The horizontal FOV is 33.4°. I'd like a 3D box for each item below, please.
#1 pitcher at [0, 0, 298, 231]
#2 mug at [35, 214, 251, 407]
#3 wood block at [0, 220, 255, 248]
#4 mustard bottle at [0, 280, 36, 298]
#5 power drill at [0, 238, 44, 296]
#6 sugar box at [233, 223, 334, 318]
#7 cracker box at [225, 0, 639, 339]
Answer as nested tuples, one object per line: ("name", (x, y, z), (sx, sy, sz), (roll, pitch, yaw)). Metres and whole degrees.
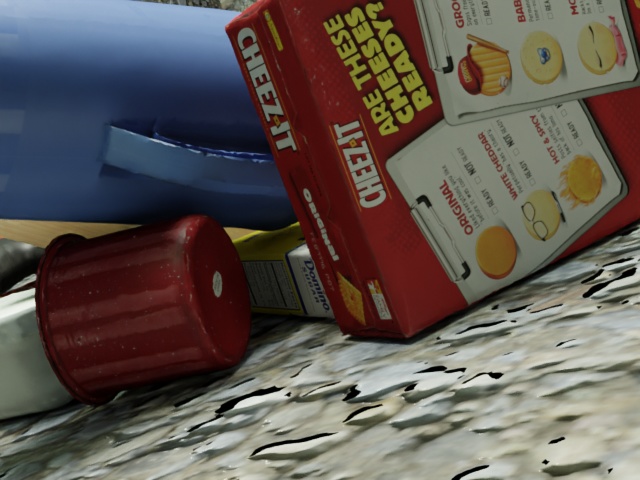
("pitcher", (-0.102, -0.065, 0.565), (0.242, 0.145, 0.149), (-3, -19, -47))
("mug", (-0.083, 0.037, 0.563), (0.082, 0.093, 0.117), (-13, -21, 17))
("wood block", (-0.118, -0.031, 0.733), (0.091, 0.090, 0.205), (-14, -23, 38))
("mustard bottle", (-0.233, 0.063, 0.848), (0.191, 0.058, 0.096), (-24, 9, -30))
("power drill", (-0.274, 0.020, 0.810), (0.185, 0.057, 0.187), (4, 26, 37))
("sugar box", (0.002, 0.010, 0.645), (0.093, 0.048, 0.176), (-24, 7, -28))
("cracker box", (0.080, -0.067, 0.533), (0.213, 0.164, 0.072), (-24, 6, -27))
